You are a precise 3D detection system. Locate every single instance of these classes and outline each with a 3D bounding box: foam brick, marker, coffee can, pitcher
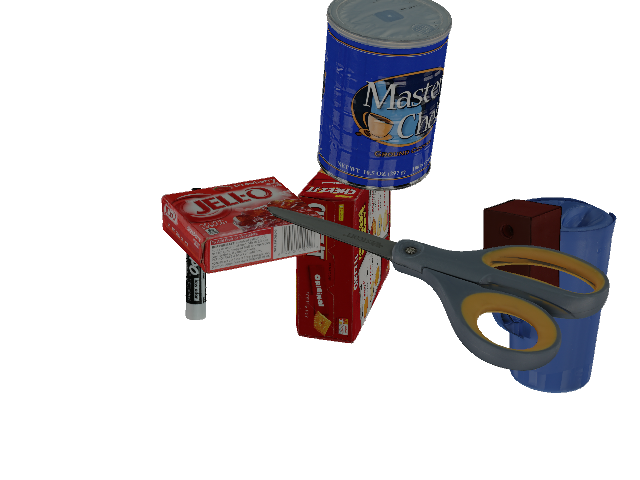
[{"bbox_3d":[0.181,0.007,0.961,0.053,0.078,0.051,12,22,42],"label":"foam brick"},{"bbox_3d":[-0.113,0.012,0.970,0.020,0.121,0.020,2,13,-1],"label":"marker"},{"bbox_3d":[0.052,-0.128,0.911,0.103,0.140,0.103,3,36,-2],"label":"coffee can"},{"bbox_3d":[0.299,0.074,1.397,0.149,0.243,0.144,5,21,14],"label":"pitcher"}]

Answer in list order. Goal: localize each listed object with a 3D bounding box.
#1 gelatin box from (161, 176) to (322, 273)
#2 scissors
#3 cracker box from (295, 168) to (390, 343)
[{"bbox_3d":[-0.054,-0.013,0.726,0.089,0.030,0.073,-11,30,-27],"label":"gelatin box"},{"bbox_3d":[0.052,0.023,0.579,0.202,0.016,0.096,8,40,15],"label":"scissors"},{"bbox_3d":[0.028,-0.004,1.207,0.072,0.164,0.213,5,20,13],"label":"cracker box"}]
